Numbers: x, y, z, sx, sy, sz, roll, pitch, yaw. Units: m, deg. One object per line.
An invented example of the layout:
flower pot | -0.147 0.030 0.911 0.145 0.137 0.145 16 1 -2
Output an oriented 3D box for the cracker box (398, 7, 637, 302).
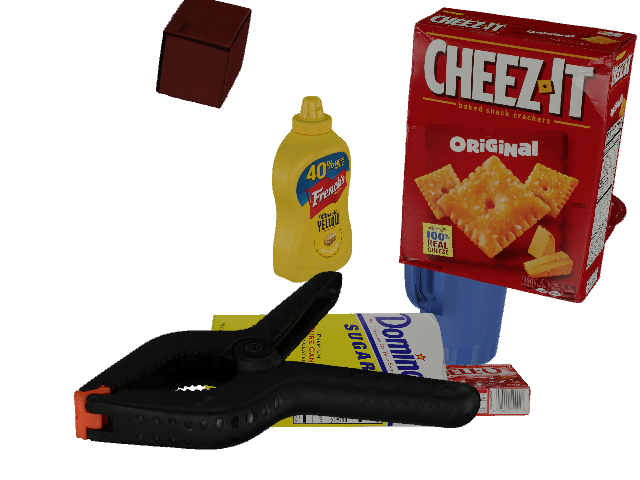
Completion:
cracker box | 0.154 -0.069 0.871 0.164 0.214 0.072 14 28 24

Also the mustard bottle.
mustard bottle | -0.008 -0.057 1.122 0.096 0.192 0.058 -22 31 -39

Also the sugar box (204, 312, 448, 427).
sugar box | 0.005 0.096 0.803 0.176 0.048 0.093 -3 33 1

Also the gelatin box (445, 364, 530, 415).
gelatin box | 0.141 0.137 0.984 0.089 0.030 0.073 0 9 -3

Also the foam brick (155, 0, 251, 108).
foam brick | -0.089 -0.146 0.815 0.053 0.051 0.078 14 35 2

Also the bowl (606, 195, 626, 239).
bowl | 0.227 -0.013 1.092 0.162 0.055 0.162 -1 22 0

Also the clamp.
clamp | -0.038 0.070 0.606 0.209 0.036 0.165 -7 26 -21

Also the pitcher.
pitcher | 0.187 0.047 1.448 0.149 0.243 0.145 4 21 5
